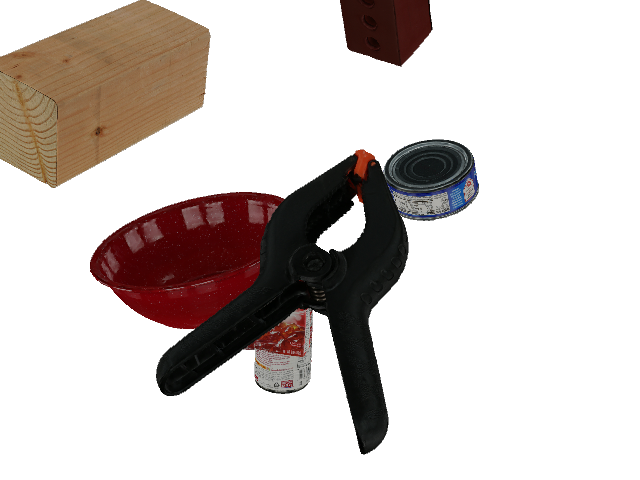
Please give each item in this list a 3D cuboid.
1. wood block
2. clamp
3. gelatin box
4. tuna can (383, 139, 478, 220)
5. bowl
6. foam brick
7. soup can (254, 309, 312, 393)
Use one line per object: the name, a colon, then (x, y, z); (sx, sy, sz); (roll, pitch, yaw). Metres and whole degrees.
wood block: (-0.203, -0.142, 0.991); (0.090, 0.091, 0.205); (28, 39, 21)
clamp: (0.006, 0.029, 0.553); (0.120, 0.171, 0.039); (24, -26, 17)
gelatin box: (-0.054, 0.068, 1.020); (0.089, 0.073, 0.030); (6, 17, 12)
tuna can: (0.102, -0.057, 0.986); (0.086, 0.034, 0.086); (-10, 37, 7)
bowl: (-0.088, 0.020, 0.808); (0.162, 0.055, 0.162); (-11, 25, 5)
foam brick: (0.050, -0.184, 0.828); (0.053, 0.051, 0.078); (22, -31, 26)
soup can: (-0.043, 0.118, 1.244); (0.068, 0.102, 0.068); (1, 25, -1)
